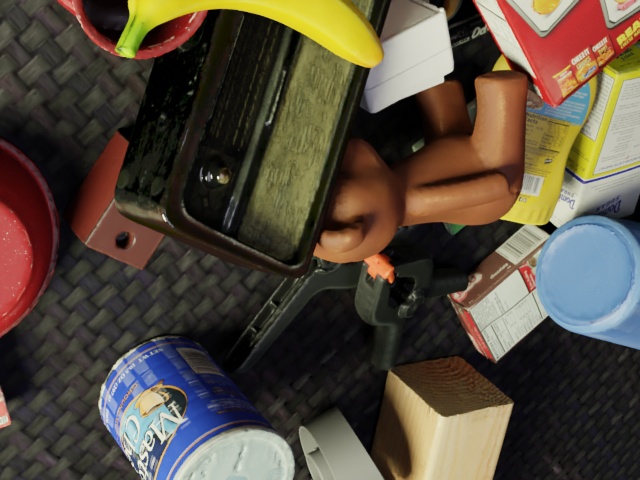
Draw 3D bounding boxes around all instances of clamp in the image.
[{"bbox_3d":[0.066,0.057,0.931,0.120,0.039,0.171,-56,149,1],"label":"clamp"},{"bbox_3d":[-0.006,0.001,0.873,0.209,0.036,0.164,-28,127,-22],"label":"clamp"}]

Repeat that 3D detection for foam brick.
[{"bbox_3d":[-0.136,-0.028,0.758,0.052,0.051,0.078,28,98,-41],"label":"foam brick"}]

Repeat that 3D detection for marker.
[{"bbox_3d":[0.134,-0.179,0.879,0.121,0.020,0.020,-26,127,-20],"label":"marker"}]

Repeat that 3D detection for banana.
[{"bbox_3d":[-0.040,-0.143,0.653,0.197,0.037,0.069,-5,103,-37],"label":"banana"}]

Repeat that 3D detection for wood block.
[{"bbox_3d":[0.106,0.228,1.043,0.090,0.091,0.206,-5,118,-32],"label":"wood block"}]

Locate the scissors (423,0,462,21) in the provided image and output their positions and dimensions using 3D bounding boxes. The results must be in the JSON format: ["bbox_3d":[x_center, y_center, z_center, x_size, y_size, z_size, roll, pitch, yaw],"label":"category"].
[{"bbox_3d":[0.123,-0.266,0.825,0.096,0.016,0.202,-4,117,-34],"label":"scissors"}]

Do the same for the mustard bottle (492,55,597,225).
[{"bbox_3d":[0.183,-0.112,0.905,0.096,0.058,0.192,11,107,-24],"label":"mustard bottle"}]

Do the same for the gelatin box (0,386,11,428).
[{"bbox_3d":[-0.266,0.105,0.758,0.073,0.030,0.089,-18,123,-25],"label":"gelatin box"}]

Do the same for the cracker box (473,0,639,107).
[{"bbox_3d":[0.179,-0.229,0.774,0.164,0.072,0.213,-39,129,0],"label":"cracker box"}]

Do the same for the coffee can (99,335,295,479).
[{"bbox_3d":[-0.098,0.152,0.826,0.102,0.140,0.103,-17,123,-27],"label":"coffee can"}]

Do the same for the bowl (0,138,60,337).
[{"bbox_3d":[-0.238,0.008,0.687,0.161,0.055,0.162,-10,109,-30],"label":"bowl"}]

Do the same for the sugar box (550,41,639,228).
[{"bbox_3d":[0.269,-0.094,0.986,0.093,0.048,0.176,-16,136,-29],"label":"sugar box"}]

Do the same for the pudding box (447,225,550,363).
[{"bbox_3d":[0.186,0.052,1.033,0.113,0.039,0.090,-39,132,-8],"label":"pudding box"}]

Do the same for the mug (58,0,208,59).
[{"bbox_3d":[-0.116,-0.178,0.666,0.117,0.082,0.093,-46,131,-4],"label":"mug"}]

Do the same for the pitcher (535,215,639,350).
[{"bbox_3d":[0.318,0.038,1.023,0.242,0.145,0.149,11,93,-48],"label":"pitcher"}]
